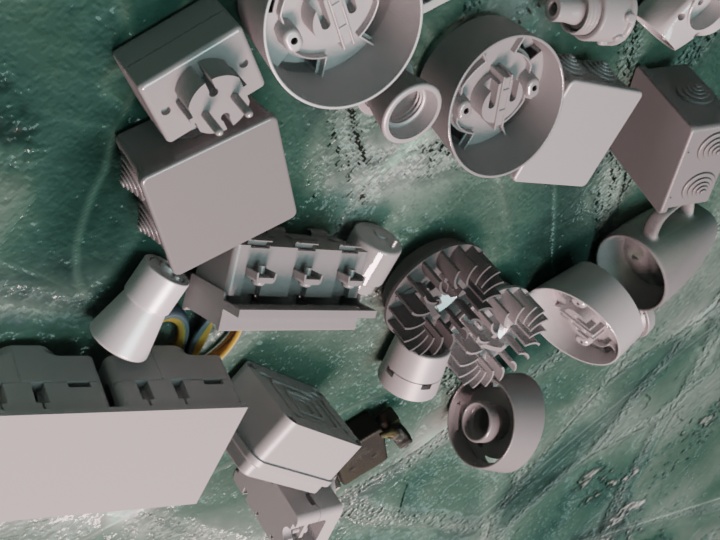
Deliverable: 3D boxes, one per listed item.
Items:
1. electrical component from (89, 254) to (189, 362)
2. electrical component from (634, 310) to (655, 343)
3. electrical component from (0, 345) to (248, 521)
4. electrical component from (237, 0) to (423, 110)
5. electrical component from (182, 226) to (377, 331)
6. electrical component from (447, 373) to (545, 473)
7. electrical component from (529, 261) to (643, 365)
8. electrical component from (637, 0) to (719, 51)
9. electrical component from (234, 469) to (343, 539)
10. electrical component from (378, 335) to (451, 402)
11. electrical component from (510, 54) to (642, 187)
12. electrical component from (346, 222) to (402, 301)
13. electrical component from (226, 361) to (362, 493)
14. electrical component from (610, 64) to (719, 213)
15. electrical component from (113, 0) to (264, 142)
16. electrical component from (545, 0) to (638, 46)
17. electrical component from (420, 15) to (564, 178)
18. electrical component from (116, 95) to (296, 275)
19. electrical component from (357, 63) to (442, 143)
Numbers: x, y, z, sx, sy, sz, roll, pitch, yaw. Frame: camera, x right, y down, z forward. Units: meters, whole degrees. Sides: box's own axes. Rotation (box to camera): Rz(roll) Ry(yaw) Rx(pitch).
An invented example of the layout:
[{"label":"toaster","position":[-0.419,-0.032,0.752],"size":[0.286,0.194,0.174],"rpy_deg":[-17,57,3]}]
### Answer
[{"label":"electrical component","position":[-0.143,0.023,0.711],"size":[0.044,0.044,0.065],"rpy_deg":[21,109,-51]},{"label":"electrical component","position":[0.259,0.049,1.086],"size":[0.057,0.058,0.078],"rpy_deg":[-24,142,-16]},{"label":"electrical component","position":[-0.187,0.110,0.732],"size":[0.186,0.060,0.105],"rpy_deg":[3,130,-36]},{"label":"electrical component","position":[-0.018,-0.149,0.612],"size":[0.099,0.064,0.099],"rpy_deg":[-24,142,-20]},{"label":"electrical component","position":[-0.055,0.005,0.748],"size":[0.121,0.079,0.063],"rpy_deg":[3,106,-43]},{"label":"electrical component","position":[0.135,0.148,1.053],"size":[0.064,0.099,0.099],"rpy_deg":[9,123,-39]},{"label":"electrical component","position":[0.212,0.042,1.005],"size":[0.064,0.099,0.099],"rpy_deg":[-36,145,-16]},{"label":"electrical component","position":[0.257,-0.203,0.817],"size":[0.077,0.044,0.079],"rpy_deg":[-49,143,14]},{"label":"electrical component","position":[-0.059,0.191,0.928],"size":[0.056,0.089,0.050],"rpy_deg":[-5,133,-38]},{"label":"electrical component","position":[0.048,0.079,0.933],"size":[0.055,0.055,0.047],"rpy_deg":[-7,130,-37]},{"label":"electrical component","position":[0.151,-0.114,0.816],"size":[0.100,0.048,0.099],"rpy_deg":[0,129,-42]},{"label":"electrical component","position":[0.000,0.000,0.814],"size":[0.040,0.040,0.078],"rpy_deg":[2,128,-43]},{"label":"electrical component","position":[-0.062,0.129,0.868],"size":[0.057,0.078,0.113],"rpy_deg":[-48,144,8]},{"label":"electrical component","position":[0.255,-0.109,0.874],"size":[0.048,0.099,0.099],"rpy_deg":[-10,137,-17]},{"label":"electrical component","position":[-0.086,-0.101,0.594],"size":[0.066,0.076,0.047],"rpy_deg":[-33,144,-9]},{"label":"electrical component","position":[0.159,-0.182,0.754],"size":[0.062,0.048,0.048],"rpy_deg":[-5,133,-29]},{"label":"electrical component","position":[0.090,-0.122,0.740],"size":[0.099,0.064,0.099],"rpy_deg":[-24,142,-20]},{"label":"electrical component","position":[-0.094,-0.058,0.659],"size":[0.100,0.048,0.099],"rpy_deg":[-28,143,-15]},{"label":"electrical component","position":[0.019,-0.115,0.692],"size":[0.045,0.055,0.045],"rpy_deg":[-24,142,-20]}]
